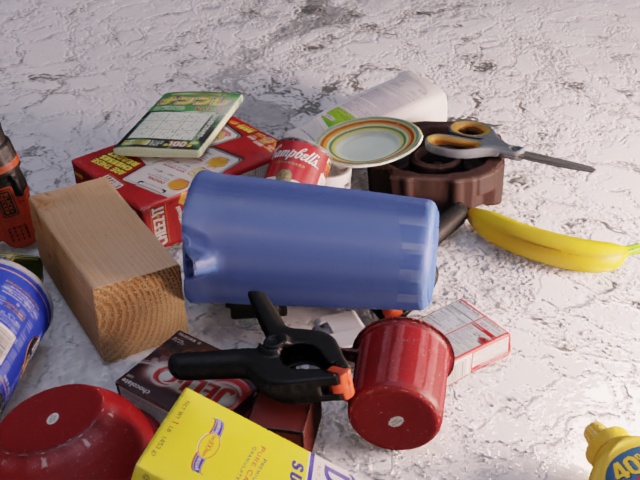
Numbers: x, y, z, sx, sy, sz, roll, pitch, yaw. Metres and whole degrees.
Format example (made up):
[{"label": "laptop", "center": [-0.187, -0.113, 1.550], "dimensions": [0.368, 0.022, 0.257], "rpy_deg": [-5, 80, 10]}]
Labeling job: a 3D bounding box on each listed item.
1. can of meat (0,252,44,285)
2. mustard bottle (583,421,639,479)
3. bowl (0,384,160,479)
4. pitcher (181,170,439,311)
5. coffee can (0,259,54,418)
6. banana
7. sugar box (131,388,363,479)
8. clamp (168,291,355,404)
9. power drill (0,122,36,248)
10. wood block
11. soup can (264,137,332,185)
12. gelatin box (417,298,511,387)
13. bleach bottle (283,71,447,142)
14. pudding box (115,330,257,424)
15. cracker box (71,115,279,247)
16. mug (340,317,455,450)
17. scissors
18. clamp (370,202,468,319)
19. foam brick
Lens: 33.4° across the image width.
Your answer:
[{"label": "can of meat", "center": [-0.340, 0.037, 1.090], "dimensions": [0.084, 0.057, 0.102], "rpy_deg": [6, -1, 7]}, {"label": "mustard bottle", "center": [0.263, 0.206, 0.823], "dimensions": [0.096, 0.058, 0.192], "rpy_deg": [-14, 34, -16]}, {"label": "bowl", "center": [-0.213, 0.167, 0.879], "dimensions": [0.162, 0.055, 0.162], "rpy_deg": [-12, 27, 6]}, {"label": "pitcher", "center": [-0.007, 0.001, 1.052], "dimensions": [0.243, 0.145, 0.149], "rpy_deg": [5, 65, 9]}, {"label": "coffee can", "center": [-0.316, 0.097, 0.981], "dimensions": [0.103, 0.103, 0.140], "rpy_deg": [2, 33, 6]}, {"label": "banana", "center": [0.246, 0.003, 1.168], "dimensions": [0.198, 0.037, 0.069], "rpy_deg": [15, 16, 22]}, {"label": "sugar box", "center": [-0.048, 0.192, 0.816], "dimensions": [0.176, 0.048, 0.093], "rpy_deg": [25, 39, 5]}, {"label": "clamp", "center": [-0.048, 0.104, 0.919], "dimensions": [0.120, 0.039, 0.172], "rpy_deg": [-39, 37, -25]}, {"label": "power drill", "center": [-0.416, -0.053, 1.165], "dimensions": [0.187, 0.184, 0.057], "rpy_deg": [-16, 31, -4]}, {"label": "wood block", "center": [-0.221, 0.025, 1.101], "dimensions": [0.090, 0.090, 0.206], "rpy_deg": [-18, 35, -24]}, {"label": "soup can", "center": [-0.033, -0.055, 1.201], "dimensions": [0.069, 0.068, 0.102], "rpy_deg": [11, 67, 19]}, {"label": "gelatin box", "center": [0.127, 0.099, 1.025], "dimensions": [0.089, 0.030, 0.073], "rpy_deg": [-22, 36, -28]}, {"label": "bleach bottle", "center": [0.041, -0.146, 1.384], "dimensions": [0.250, 0.068, 0.103], "rpy_deg": [-23, 37, -26]}, {"label": "pudding box", "center": [-0.113, 0.137, 0.967], "dimensions": [0.114, 0.039, 0.089], "rpy_deg": [19, 38, 29]}, {"label": "cracker box", "center": [-0.160, -0.074, 1.272], "dimensions": [0.213, 0.072, 0.164], "rpy_deg": [-25, 37, -30]}, {"label": "mug", "center": [0.057, 0.125, 0.929], "dimensions": [0.117, 0.093, 0.081], "rpy_deg": [15, 39, 0]}, {"label": "scissors", "center": [0.226, -0.112, 1.255], "dimensions": [0.202, 0.016, 0.096], "rpy_deg": [7, 32, 17]}, {"label": "clamp", "center": [0.070, 0.015, 1.151], "dimensions": [0.164, 0.036, 0.209], "rpy_deg": [5, 36, 10]}, {"label": "foam brick", "center": [-0.031, 0.156, 0.920], "dimensions": [0.051, 0.053, 0.078], "rpy_deg": [4, 32, 10]}]
